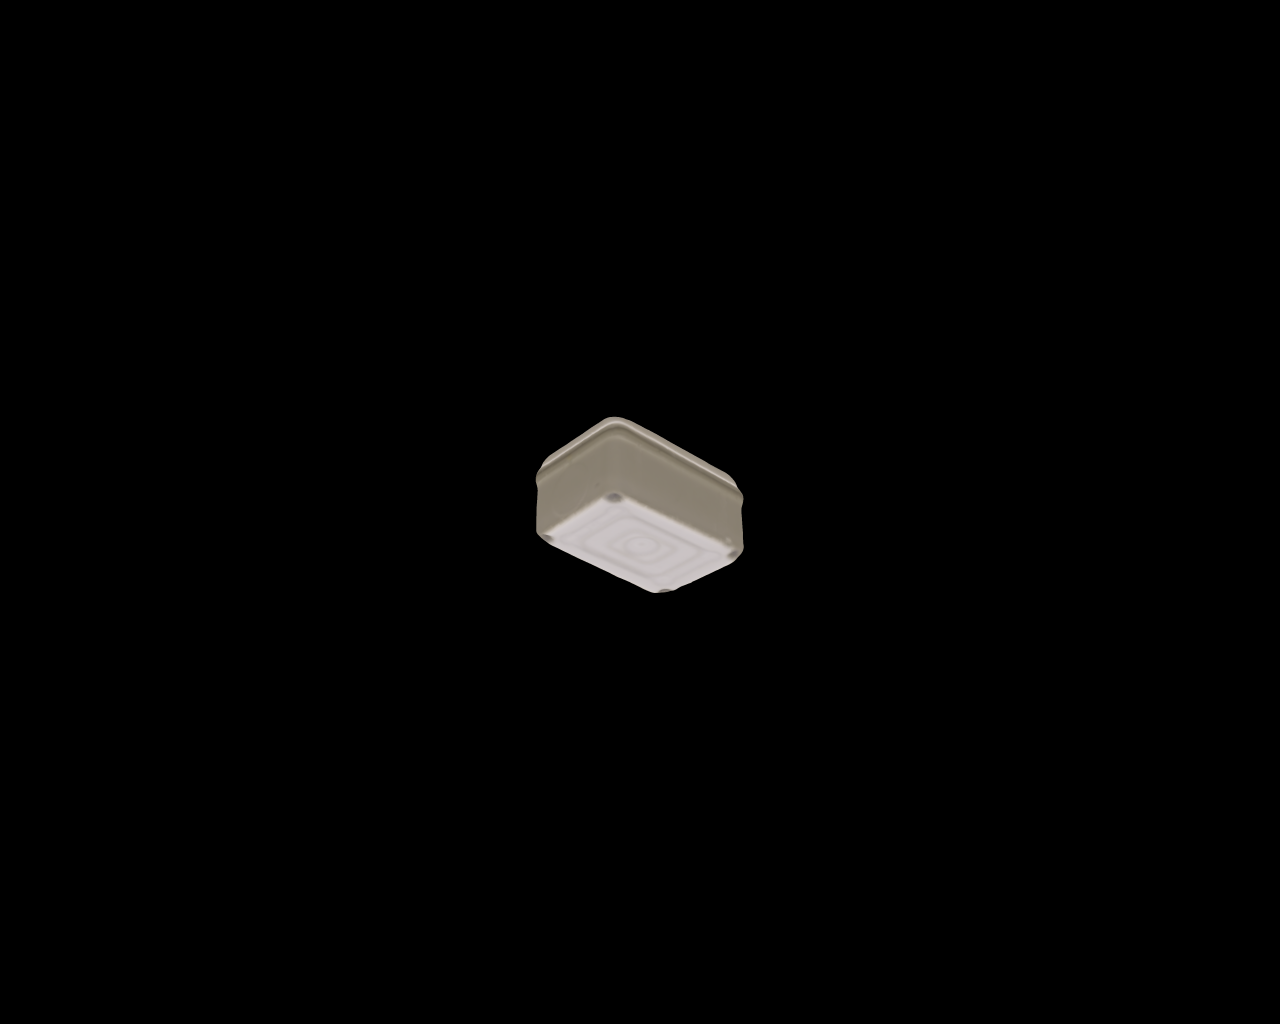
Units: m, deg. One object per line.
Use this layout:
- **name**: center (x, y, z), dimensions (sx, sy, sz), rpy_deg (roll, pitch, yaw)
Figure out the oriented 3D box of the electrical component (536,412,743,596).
- **electrical component**: center (0.001, -0.003, 0.650), dimensions (0.113, 0.057, 0.078), rpy_deg (27, -41, -36)
